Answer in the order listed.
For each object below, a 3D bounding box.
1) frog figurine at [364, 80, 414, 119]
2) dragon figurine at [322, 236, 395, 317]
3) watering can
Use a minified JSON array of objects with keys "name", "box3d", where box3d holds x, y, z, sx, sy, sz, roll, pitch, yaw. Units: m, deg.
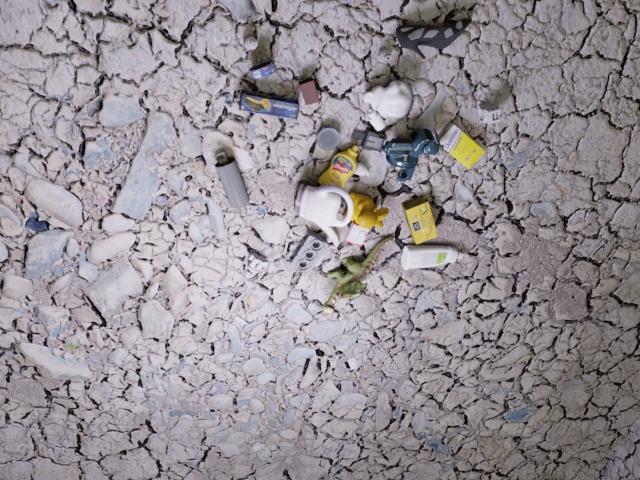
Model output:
[{"name":"frog figurine","box3d":[0.238,-0.490,1.778,0.159,0.125,0.134,5,137,-25]},{"name":"dragon figurine","box3d":[0.149,0.154,2.026,0.407,0.247,0.121,-42,112,15]},{"name":"watering can","box3d":[0.006,-0.097,1.930,0.224,0.106,0.339,18,144,4]}]
